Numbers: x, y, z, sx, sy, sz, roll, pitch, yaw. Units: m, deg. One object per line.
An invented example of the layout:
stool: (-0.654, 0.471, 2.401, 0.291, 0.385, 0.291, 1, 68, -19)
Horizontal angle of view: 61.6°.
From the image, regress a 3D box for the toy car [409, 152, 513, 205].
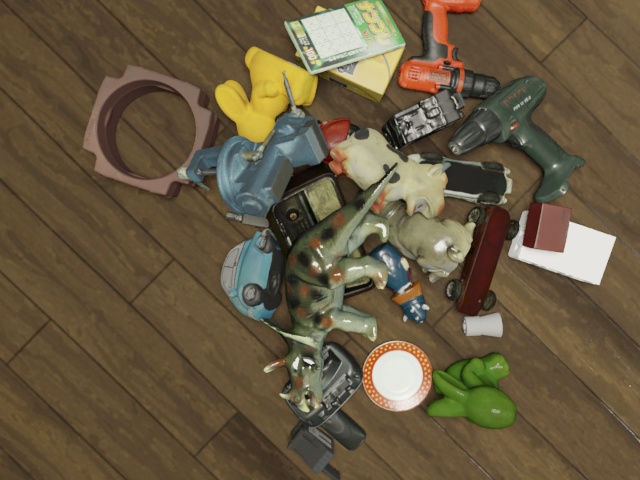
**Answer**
toy car: (0.246, -0.109, 0.959, 0.202, 0.056, 0.073, 8, 85, -7)

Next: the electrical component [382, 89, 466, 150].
electrical component: (0.182, -0.209, 0.931, 0.134, 0.115, 0.058, -26, 95, -3)

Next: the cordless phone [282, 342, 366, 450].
cordless phone: (0.038, 0.292, 0.976, 0.184, 0.089, 0.146, 44, 91, -12)

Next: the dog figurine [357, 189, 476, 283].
dog figurine: (0.150, -0.028, 0.914, 0.190, 0.172, 0.121, 35, 81, -8)

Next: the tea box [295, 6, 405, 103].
tea box: (0.052, -0.325, 0.951, 0.170, 0.068, 0.098, 23, 91, -1)

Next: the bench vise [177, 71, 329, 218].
bench vise: (-0.117, -0.130, 0.849, 0.241, 0.128, 0.223, -1, 60, 27)

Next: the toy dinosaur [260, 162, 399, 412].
toy dinosaur: (0.005, 0.063, 0.853, 0.192, 0.131, 0.404, 5, 108, -3)

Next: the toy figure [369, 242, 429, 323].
toy figure: (0.147, 0.078, 0.968, 0.058, 0.064, 0.154, -36, 95, -29)

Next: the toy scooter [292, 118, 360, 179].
toy scooter: (-0.009, -0.137, 0.956, 0.135, 0.075, 0.183, 17, 96, -1)

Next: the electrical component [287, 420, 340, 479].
electrical component: (-0.001, 0.382, 0.971, 0.119, 0.075, 0.048, 38, 93, 3)

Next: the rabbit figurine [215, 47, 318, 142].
rabbit figurine: (-0.100, -0.234, 0.935, 0.162, 0.122, 0.173, 18, 111, -7)

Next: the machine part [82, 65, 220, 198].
machine part: (-0.293, -0.187, 0.949, 0.201, 0.087, 0.201, 18, 93, 0)

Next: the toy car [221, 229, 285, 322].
toy car: (-0.124, 0.059, 0.950, 0.103, 0.109, 0.161, 5, 83, 17)

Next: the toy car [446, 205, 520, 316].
toy car: (0.290, 0.036, 0.969, 0.089, 0.053, 0.202, 16, 92, -19)

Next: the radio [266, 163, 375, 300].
radio: (-0.002, -0.003, 0.923, 0.131, 0.073, 0.229, -22, 112, 3)

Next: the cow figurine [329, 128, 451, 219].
cow figurine: (0.122, -0.107, 0.873, 0.127, 0.085, 0.195, -43, 74, -9)

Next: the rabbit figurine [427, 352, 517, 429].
rabbit figurine: (0.266, 0.260, 0.917, 0.159, 0.170, 0.121, 6, 92, -1)

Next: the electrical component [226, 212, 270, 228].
electrical component: (-0.114, -0.062, 0.971, 0.102, 0.045, 0.078, 16, 90, 0)

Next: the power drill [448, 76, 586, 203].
power drill: (0.343, -0.160, 0.925, 0.207, 0.086, 0.232, 44, 67, -3)
